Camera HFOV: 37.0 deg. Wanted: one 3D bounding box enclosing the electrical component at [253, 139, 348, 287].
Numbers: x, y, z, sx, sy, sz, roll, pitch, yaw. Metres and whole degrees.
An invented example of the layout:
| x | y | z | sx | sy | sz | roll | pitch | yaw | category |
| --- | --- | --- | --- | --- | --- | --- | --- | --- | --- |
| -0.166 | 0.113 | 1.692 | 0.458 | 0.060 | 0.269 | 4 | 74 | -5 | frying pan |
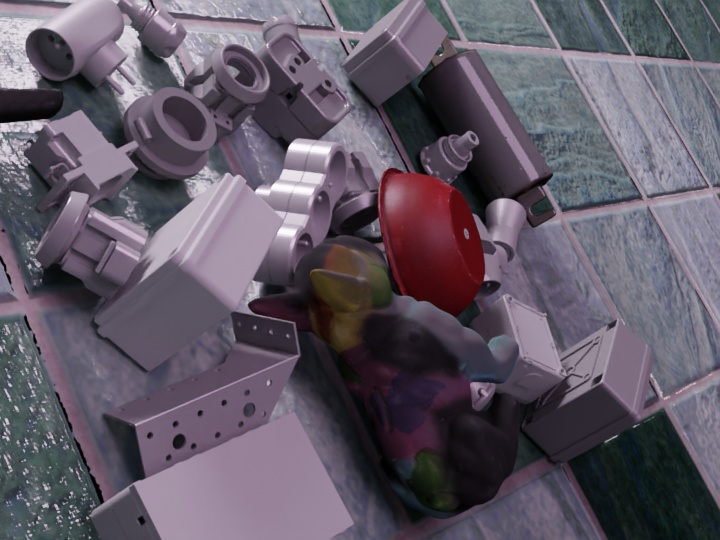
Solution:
| x | y | z | sx | sy | sz | roll | pitch | yaw | category |
| --- | --- | --- | --- | --- | --- | --- | --- | --- | --- |
| -0.066 | -0.051 | 0.897 | 0.052 | 0.074 | 0.138 | 69 | 35 | -53 | electrical component |

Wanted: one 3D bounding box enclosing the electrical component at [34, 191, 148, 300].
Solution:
| x | y | z | sx | sy | sz | roll | pitch | yaw | category |
| --- | --- | --- | --- | --- | --- | --- | --- | --- | --- |
| -0.185 | -0.018 | 0.738 | 0.057 | 0.058 | 0.078 | 31 | -1 | -19 | electrical component |

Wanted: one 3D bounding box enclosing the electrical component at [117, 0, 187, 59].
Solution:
| x | y | z | sx | sy | sz | roll | pitch | yaw | category |
| --- | --- | --- | --- | --- | --- | --- | --- | --- | --- |
| -0.181 | -0.211 | 0.922 | 0.061 | 0.035 | 0.035 | 37 | 40 | -17 | electrical component |

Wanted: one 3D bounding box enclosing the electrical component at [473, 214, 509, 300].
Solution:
| x | y | z | sx | sy | sz | roll | pitch | yaw | category |
| --- | --- | --- | --- | --- | --- | --- | --- | --- | --- |
| 0.122 | -0.011 | 1.088 | 0.079 | 0.043 | 0.077 | 10 | 55 | -43 | electrical component |

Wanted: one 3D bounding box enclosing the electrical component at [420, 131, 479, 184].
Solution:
| x | y | z | sx | sy | sz | roll | pitch | yaw | category |
| --- | --- | --- | --- | --- | --- | --- | --- | --- | --- |
| 0.098 | -0.122 | 1.133 | 0.048 | 0.062 | 0.048 | 28 | 44 | -31 | electrical component |

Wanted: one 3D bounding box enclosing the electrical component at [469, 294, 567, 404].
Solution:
| x | y | z | sx | sy | sz | roll | pitch | yaw | category |
| --- | --- | --- | --- | --- | --- | --- | --- | --- | --- |
| 0.147 | 0.074 | 1.039 | 0.062 | 0.061 | 0.096 | 25 | 37 | -33 | electrical component |

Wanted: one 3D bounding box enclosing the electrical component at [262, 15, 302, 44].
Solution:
| x | y | z | sx | sy | sz | roll | pitch | yaw | category |
| --- | --- | --- | --- | --- | --- | --- | --- | --- | --- |
| -0.073 | -0.215 | 1.044 | 0.035 | 0.035 | 0.061 | 5 | 60 | -45 | electrical component |

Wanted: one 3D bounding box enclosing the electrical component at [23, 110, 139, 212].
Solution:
| x | y | z | sx | sy | sz | roll | pitch | yaw | category |
| --- | --- | --- | --- | --- | --- | --- | --- | --- | --- |
| -0.206 | -0.078 | 0.784 | 0.063 | 0.042 | 0.081 | 49 | 36 | -1 | electrical component |

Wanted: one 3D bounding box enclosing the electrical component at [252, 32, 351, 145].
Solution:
| x | y | z | sx | sy | sz | roll | pitch | yaw | category |
| --- | --- | --- | --- | --- | --- | --- | --- | --- | --- |
| -0.064 | -0.161 | 0.989 | 0.095 | 0.059 | 0.053 | 48 | 37 | -9 | electrical component |

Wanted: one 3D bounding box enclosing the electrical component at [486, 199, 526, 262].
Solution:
| x | y | z | sx | sy | sz | roll | pitch | yaw | category |
| --- | --- | --- | --- | --- | --- | --- | --- | --- | --- |
| 0.151 | -0.039 | 1.145 | 0.044 | 0.044 | 0.065 | 38 | 44 | -21 | electrical component |

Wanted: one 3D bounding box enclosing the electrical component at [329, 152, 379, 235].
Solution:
| x | y | z | sx | sy | sz | roll | pitch | yaw | category |
| --- | --- | --- | --- | --- | --- | --- | --- | --- | --- |
| -0.013 | -0.069 | 0.975 | 0.078 | 0.058 | 0.057 | -8 | 66 | -50 | electrical component |

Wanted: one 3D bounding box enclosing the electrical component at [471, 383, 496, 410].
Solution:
| x | y | z | sx | sy | sz | roll | pitch | yaw | category |
| --- | --- | --- | --- | --- | --- | --- | --- | --- | --- |
| 0.087 | 0.100 | 0.962 | 0.062 | 0.048 | 0.048 | 46 | 37 | 0 | electrical component |

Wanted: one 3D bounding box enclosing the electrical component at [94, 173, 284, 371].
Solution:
| x | y | z | sx | sy | sz | roll | pitch | yaw | category |
| --- | --- | --- | --- | --- | --- | --- | --- | --- | --- |
| -0.120 | 0.001 | 0.759 | 0.056 | 0.109 | 0.108 | 43 | 38 | -17 | electrical component |

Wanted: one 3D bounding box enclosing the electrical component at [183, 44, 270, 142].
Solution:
| x | y | z | sx | sy | sz | roll | pitch | yaw | category |
| --- | --- | --- | --- | --- | --- | --- | --- | --- | --- |
| -0.115 | -0.158 | 0.933 | 0.058 | 0.057 | 0.078 | 24 | 46 | -34 | electrical component |

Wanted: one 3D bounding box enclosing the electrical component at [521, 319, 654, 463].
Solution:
| x | y | z | sx | sy | sz | roll | pitch | yaw | category |
| --- | --- | --- | --- | --- | --- | --- | --- | --- | --- |
| 0.221 | 0.117 | 1.041 | 0.056 | 0.109 | 0.108 | 44 | 38 | -9 | electrical component |

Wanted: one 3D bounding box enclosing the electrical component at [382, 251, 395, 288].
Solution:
| x | y | z | sx | sy | sz | roll | pitch | yaw | category |
| --- | --- | --- | --- | --- | --- | --- | --- | --- | --- |
| 0.000 | 0.000 | 0.945 | 0.062 | 0.043 | 0.043 | 16 | 51 | -39 | electrical component |

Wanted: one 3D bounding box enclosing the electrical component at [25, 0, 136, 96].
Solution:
| x | y | z | sx | sy | sz | roll | pitch | yaw | category |
| --- | --- | --- | --- | --- | --- | --- | --- | --- | --- |
| -0.211 | -0.171 | 0.850 | 0.079 | 0.043 | 0.077 | 45 | 37 | -12 | electrical component |

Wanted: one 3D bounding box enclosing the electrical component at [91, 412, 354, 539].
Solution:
| x | y | z | sx | sy | sz | roll | pitch | yaw | category |
| --- | --- | --- | --- | --- | --- | --- | --- | --- | --- |
| -0.089 | 0.164 | 0.703 | 0.150 | 0.062 | 0.089 | -17 | 75 | -52 | electrical component |

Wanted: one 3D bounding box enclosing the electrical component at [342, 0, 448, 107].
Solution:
| x | y | z | sx | sy | sz | roll | pitch | yaw | category |
| --- | --- | --- | --- | --- | --- | --- | --- | --- | --- |
| 0.037 | -0.234 | 1.143 | 0.057 | 0.078 | 0.113 | 47 | 37 | -14 | electrical component |
